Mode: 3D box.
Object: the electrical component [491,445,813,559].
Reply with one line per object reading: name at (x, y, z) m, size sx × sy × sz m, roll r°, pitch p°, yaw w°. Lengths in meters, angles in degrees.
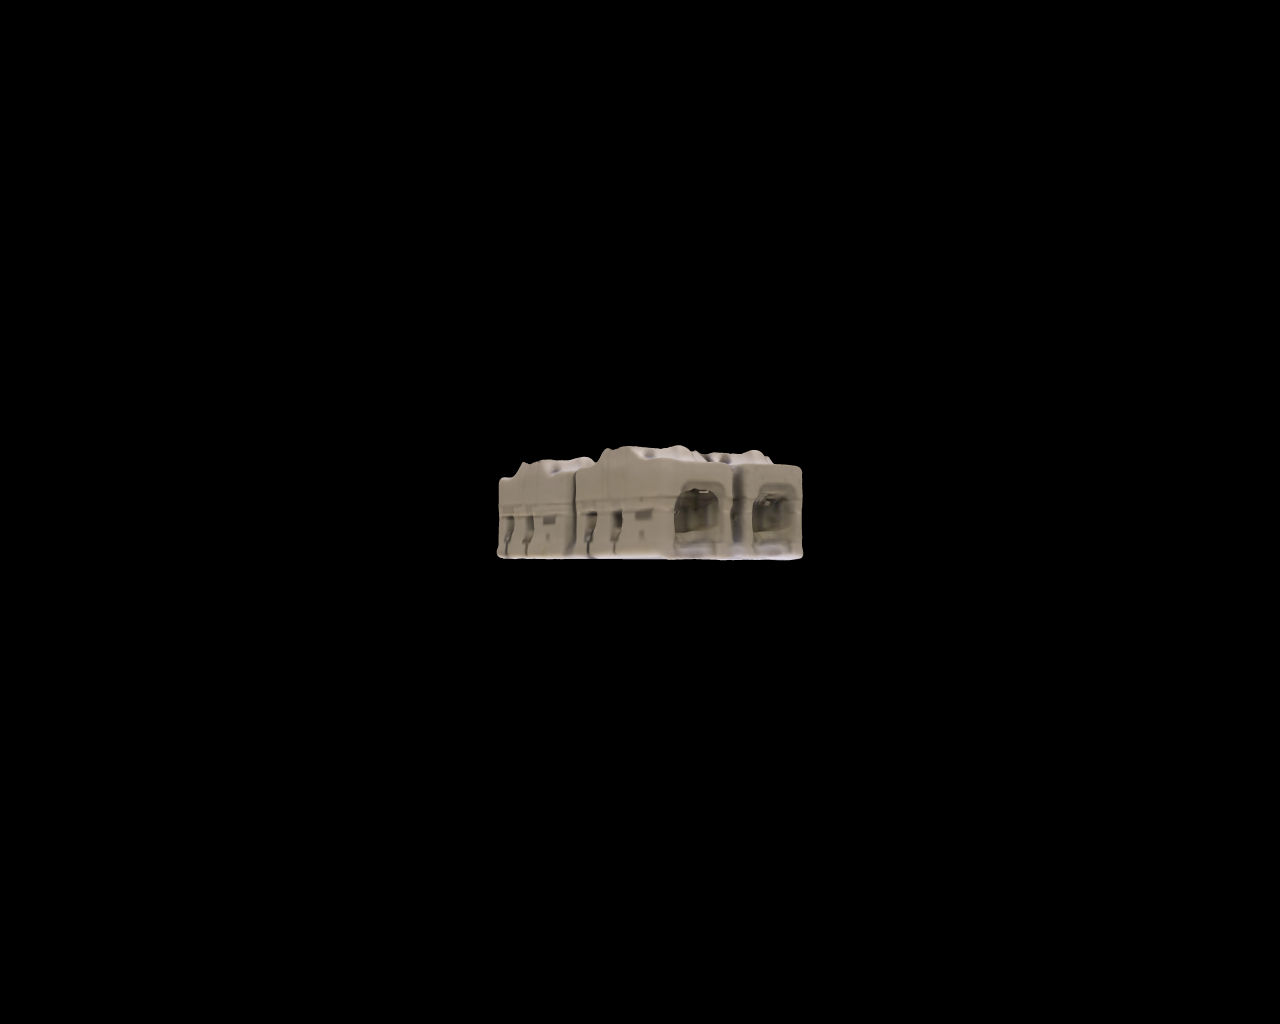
electrical component at (0.001, -0.003, 0.650) m, size 0.105 × 0.060 × 0.186 m, roll 2°, pitch -3°, yaw -36°
